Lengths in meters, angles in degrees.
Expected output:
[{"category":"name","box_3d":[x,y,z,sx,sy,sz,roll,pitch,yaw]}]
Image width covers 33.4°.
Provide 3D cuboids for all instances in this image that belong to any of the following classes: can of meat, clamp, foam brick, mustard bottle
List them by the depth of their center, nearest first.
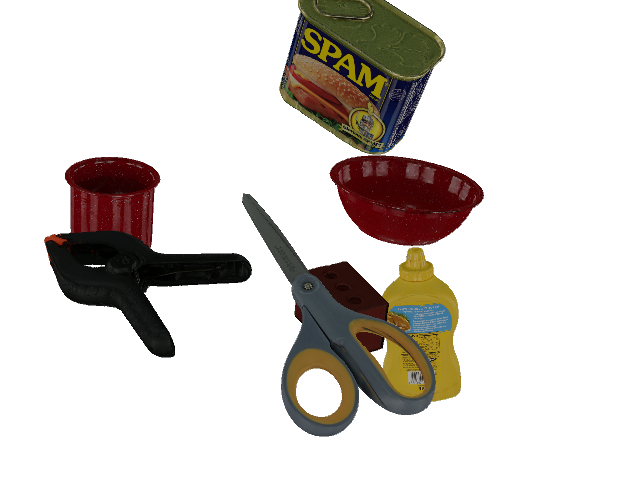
[{"category":"can of meat","box_3d":[0.025,-0.119,0.740,0.102,0.084,0.057,36,52,12]},{"category":"clamp","box_3d":[-0.144,0.026,0.860,0.172,0.039,0.120,26,39,29]},{"category":"foam brick","box_3d":[0.018,0.062,0.955,0.052,0.051,0.078,-13,35,-27]},{"category":"mustard bottle","box_3d":[0.119,0.100,1.293,0.096,0.192,0.058,-3,21,6]}]

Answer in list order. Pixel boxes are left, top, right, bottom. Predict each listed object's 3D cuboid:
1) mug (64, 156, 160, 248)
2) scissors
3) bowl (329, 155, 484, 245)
[{"category":"mug","box_3d":[-0.209,-0.034,1.084,0.093,0.081,0.117,6,27,-2]},{"category":"scissors","box_3d":[-0.017,0.045,0.648,0.096,0.016,0.202,-33,54,-27]},{"category":"bowl","box_3d":[0.087,-0.037,1.118,0.162,0.055,0.162,6,22,-3]}]
